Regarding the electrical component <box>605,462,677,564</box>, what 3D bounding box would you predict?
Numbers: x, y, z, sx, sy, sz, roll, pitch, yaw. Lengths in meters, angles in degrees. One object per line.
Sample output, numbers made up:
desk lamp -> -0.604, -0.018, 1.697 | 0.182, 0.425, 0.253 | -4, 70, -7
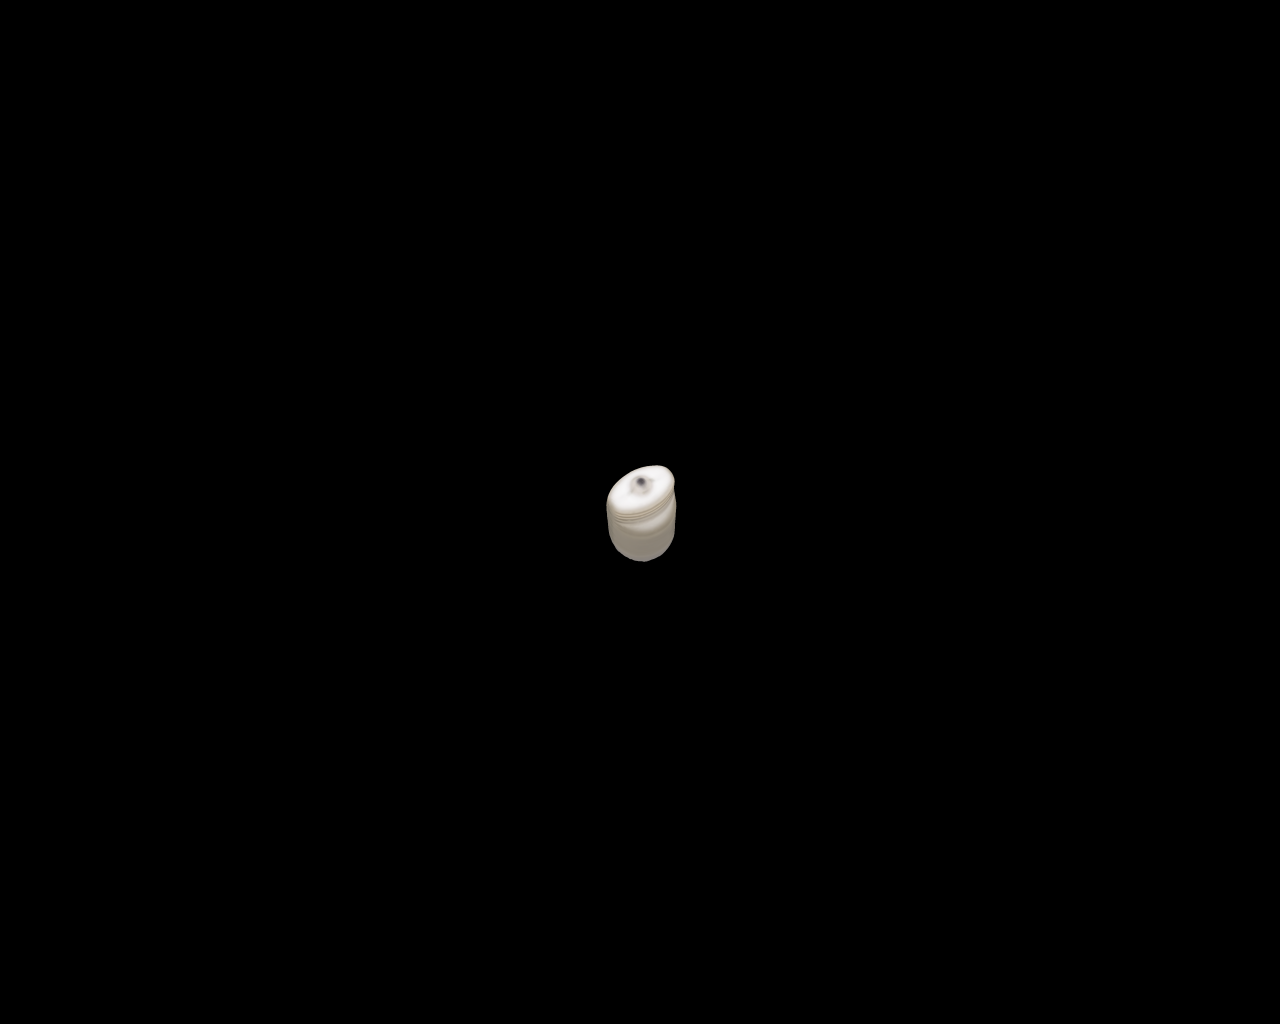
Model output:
electrical component -> 0.001, -0.003, 0.650 | 0.043, 0.043, 0.080 | 0, -22, 0
